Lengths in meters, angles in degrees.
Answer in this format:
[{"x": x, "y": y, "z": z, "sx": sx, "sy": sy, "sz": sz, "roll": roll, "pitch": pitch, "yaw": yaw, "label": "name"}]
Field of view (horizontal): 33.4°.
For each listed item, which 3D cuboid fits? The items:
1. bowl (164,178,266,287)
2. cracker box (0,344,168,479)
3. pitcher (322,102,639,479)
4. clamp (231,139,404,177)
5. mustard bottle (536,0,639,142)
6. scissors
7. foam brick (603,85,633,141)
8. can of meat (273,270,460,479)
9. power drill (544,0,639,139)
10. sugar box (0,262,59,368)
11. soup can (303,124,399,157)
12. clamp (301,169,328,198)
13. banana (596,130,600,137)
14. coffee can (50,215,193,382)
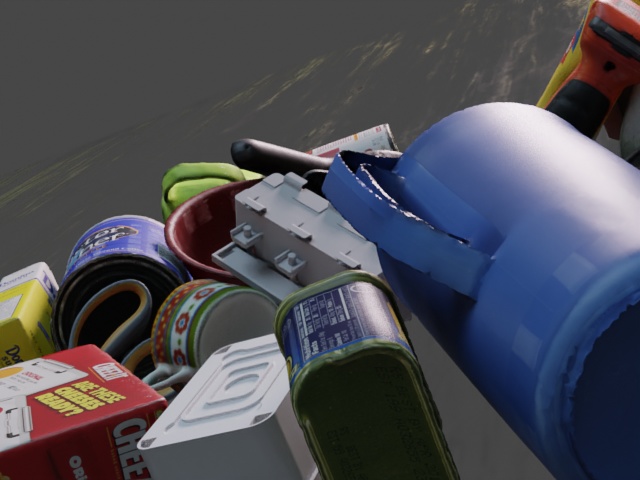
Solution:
[{"x": -0.035, "y": 0.011, "z": 0.802, "sx": 0.162, "sy": 0.055, "sz": 0.162, "roll": -1, "pitch": 28, "yaw": 1, "label": "bowl"}, {"x": -0.199, "y": 0.130, "z": 0.575, "sx": 0.213, "sy": 0.072, "sz": 0.164, "roll": -15, "pitch": 11, "yaw": -23, "label": "cracker box"}, {"x": 0.100, "y": 0.018, "z": 0.471, "sx": 0.149, "sy": 0.145, "sz": 0.243, "roll": -23, "pitch": 17, "yaw": -1, "label": "pitcher"}, {"x": 0.005, "y": -0.046, "z": 0.942, "sx": 0.209, "sy": 0.036, "sz": 0.165, "roll": -1, "pitch": -19, "yaw": -20, "label": "clamp"}, {"x": 0.209, "y": -0.134, "z": 0.796, "sx": 0.096, "sy": 0.058, "sz": 0.192, "roll": -42, "pitch": -19, "yaw": -48, "label": "mustard bottle"}, {"x": -0.156, "y": 0.119, "z": 0.696, "sx": 0.201, "sy": 0.096, "sz": 0.016, "roll": -61, "pitch": 1, "yaw": -22, "label": "scissors"}, {"x": 0.259, "y": -0.125, "z": 0.880, "sx": 0.053, "sy": 0.078, "sz": 0.051, "roll": -25, "pitch": 14, "yaw": -3, "label": "foam brick"}, {"x": 0.022, "y": 0.074, "z": 0.453, "sx": 0.057, "sy": 0.102, "sz": 0.084, "roll": -21, "pitch": 16, "yaw": 1, "label": "can of meat"}, {"x": 0.152, "y": -0.064, "z": 0.683, "sx": 0.188, "sy": 0.057, "sz": 0.184, "roll": -59, "pitch": -6, "yaw": 22, "label": "power drill"}, {"x": -0.212, "y": 0.081, "z": 0.796, "sx": 0.048, "sy": 0.093, "sz": 0.176, "roll": -22, "pitch": 14, "yaw": -1, "label": "sugar box"}, {"x": 0.028, "y": -0.063, "z": 1.017, "sx": 0.102, "sy": 0.068, "sz": 0.068, "roll": -20, "pitch": 14, "yaw": 7, "label": "soup can"}, {"x": 0.065, "y": -0.030, "z": 0.791, "sx": 0.120, "sy": 0.039, "sz": 0.171, "roll": 30, "pitch": 21, "yaw": 22, "label": "clamp"}, {"x": 0.142, "y": -0.060, "z": 0.907, "sx": 0.197, "sy": 0.037, "sz": 0.070, "roll": -28, "pitch": 32, "yaw": -15, "label": "banana"}, {"x": -0.147, "y": 0.044, "z": 0.813, "sx": 0.103, "sy": 0.103, "sz": 0.140, "roll": -23, "pitch": 14, "yaw": -3, "label": "coffee can"}]
